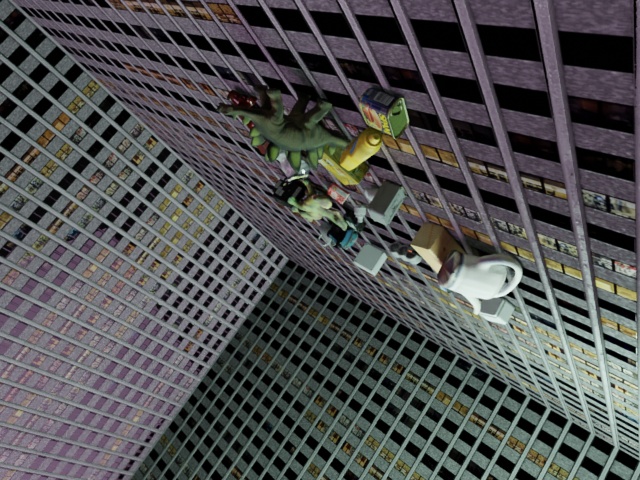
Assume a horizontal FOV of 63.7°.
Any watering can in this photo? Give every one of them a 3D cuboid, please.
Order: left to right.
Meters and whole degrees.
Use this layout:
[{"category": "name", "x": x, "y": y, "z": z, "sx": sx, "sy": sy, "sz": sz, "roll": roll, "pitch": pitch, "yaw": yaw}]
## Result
[{"category": "watering can", "x": 0.460, "y": 0.133, "z": 1.559, "sx": 0.224, "sy": 0.106, "sz": 0.340, "roll": 15, "pitch": 146, "yaw": -2}]

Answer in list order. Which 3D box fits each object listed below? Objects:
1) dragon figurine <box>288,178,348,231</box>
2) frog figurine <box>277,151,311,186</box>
[{"category": "dragon figurine", "x": 0.006, "y": -0.104, "z": 2.066, "sx": 0.245, "sy": 0.123, "sz": 0.404, "roll": 38, "pitch": 171, "yaw": 21}, {"category": "frog figurine", "x": -0.106, "y": -0.287, "z": 1.824, "sx": 0.137, "sy": 0.123, "sz": 0.160, "roll": 140, "pitch": 112, "yaw": -86}]
